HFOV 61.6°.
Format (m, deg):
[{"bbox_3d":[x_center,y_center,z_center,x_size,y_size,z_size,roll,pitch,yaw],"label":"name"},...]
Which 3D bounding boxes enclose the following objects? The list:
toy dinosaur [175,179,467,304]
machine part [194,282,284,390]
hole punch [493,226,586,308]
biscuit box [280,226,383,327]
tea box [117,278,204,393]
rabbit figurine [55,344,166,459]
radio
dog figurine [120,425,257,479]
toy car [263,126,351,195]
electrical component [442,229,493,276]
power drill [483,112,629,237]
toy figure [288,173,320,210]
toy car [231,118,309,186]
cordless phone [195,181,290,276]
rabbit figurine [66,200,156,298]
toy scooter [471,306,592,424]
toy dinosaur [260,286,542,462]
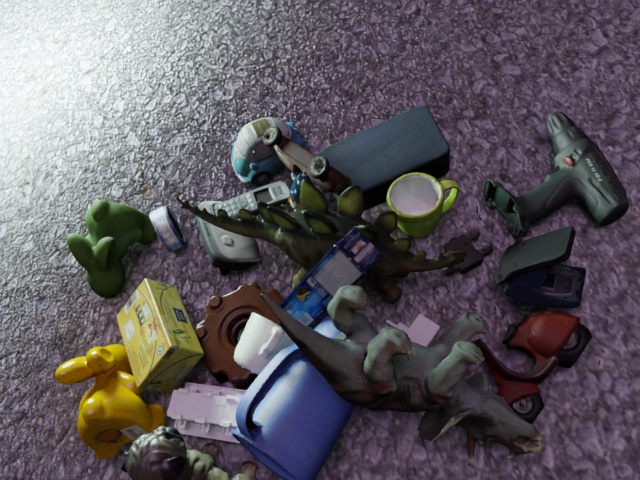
[{"bbox_3d":[-0.002,-0.003,0.874,0.472,0.198,0.105,4,46,11],"label":"toy dinosaur"},{"bbox_3d":[-0.121,0.158,0.899,0.179,0.056,0.179,-5,61,9],"label":"machine part"},{"bbox_3d":[0.342,0.049,0.823,0.116,0.092,0.142,-19,18,38],"label":"hole punch"},{"bbox_3d":[0.009,0.067,0.811,0.059,0.202,0.063,45,44,4],"label":"biscuit box"},{"bbox_3d":[-0.269,0.156,0.892,0.098,0.068,0.170,-49,47,14],"label":"tea box"},{"bbox_3d":[-0.343,0.238,0.866,0.122,0.162,0.173,-28,40,11],"label":"rabbit figurine"},{"bbox_3d":[0.122,-0.147,1.009,0.230,0.073,0.131,-25,59,0],"label":"radio"},{"bbox_3d":[-0.165,0.339,0.727,0.173,0.190,0.121,17,66,20],"label":"dog figurine"},{"bbox_3d":[-0.028,-0.139,0.958,0.202,0.089,0.053,37,97,36],"label":"toy car"},{"bbox_3d":[0.241,0.022,0.911,0.094,0.021,0.063,-30,58,-3],"label":"electrical component"},{"bbox_3d":[0.390,-0.104,0.923,0.207,0.085,0.232,-22,60,-8],"label":"power drill"},{"bbox_3d":[-0.022,-0.056,0.940,0.064,0.154,0.058,2,60,13],"label":"toy figure"},{"bbox_3d":[-0.108,-0.188,1.069,0.162,0.102,0.109,-26,59,0],"label":"toy car"},{"bbox_3d":[-0.126,-0.028,0.993,0.184,0.088,0.147,-24,58,-6],"label":"cordless phone"},{"bbox_3d":[-0.387,0.021,1.001,0.121,0.159,0.170,2,76,3],"label":"rabbit figurine"},{"bbox_3d":[0.296,0.164,0.789,0.135,0.075,0.184,36,78,29],"label":"toy scooter"},{"bbox_3d":[0.095,0.175,0.712,0.405,0.192,0.131,17,27,-9],"label":"toy dinosaur"}]
